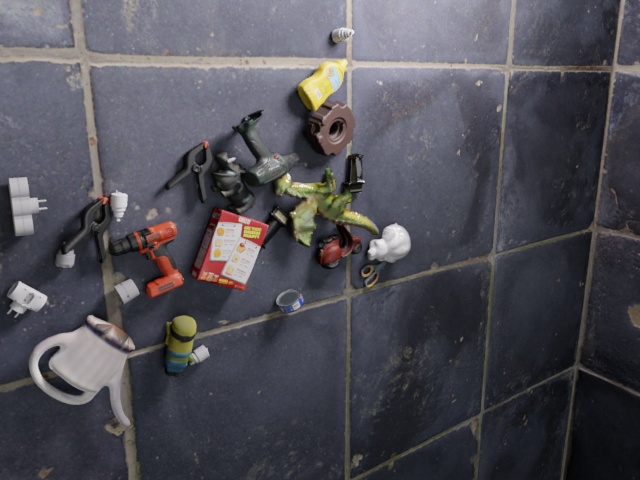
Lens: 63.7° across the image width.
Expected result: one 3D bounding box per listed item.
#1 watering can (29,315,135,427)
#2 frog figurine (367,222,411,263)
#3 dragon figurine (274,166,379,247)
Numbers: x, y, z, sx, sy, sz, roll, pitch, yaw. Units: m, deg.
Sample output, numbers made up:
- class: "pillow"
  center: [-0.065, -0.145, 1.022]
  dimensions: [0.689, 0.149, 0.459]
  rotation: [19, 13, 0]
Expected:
- class: "watering can"
  center: [-0.584, 0.345, 1.370]
  dimensions: [0.342, 0.226, 0.104]
  rotation: [47, -16, -32]
- class: "frog figurine"
  center: [0.246, 0.019, 1.848]
  dimensions: [0.161, 0.134, 0.124]
  rotation: [-24, 39, -38]
- class: "dragon figurine"
  center: [0.005, -0.084, 1.660]
  dimensions: [0.405, 0.244, 0.123]
  rotation: [48, -8, -22]
